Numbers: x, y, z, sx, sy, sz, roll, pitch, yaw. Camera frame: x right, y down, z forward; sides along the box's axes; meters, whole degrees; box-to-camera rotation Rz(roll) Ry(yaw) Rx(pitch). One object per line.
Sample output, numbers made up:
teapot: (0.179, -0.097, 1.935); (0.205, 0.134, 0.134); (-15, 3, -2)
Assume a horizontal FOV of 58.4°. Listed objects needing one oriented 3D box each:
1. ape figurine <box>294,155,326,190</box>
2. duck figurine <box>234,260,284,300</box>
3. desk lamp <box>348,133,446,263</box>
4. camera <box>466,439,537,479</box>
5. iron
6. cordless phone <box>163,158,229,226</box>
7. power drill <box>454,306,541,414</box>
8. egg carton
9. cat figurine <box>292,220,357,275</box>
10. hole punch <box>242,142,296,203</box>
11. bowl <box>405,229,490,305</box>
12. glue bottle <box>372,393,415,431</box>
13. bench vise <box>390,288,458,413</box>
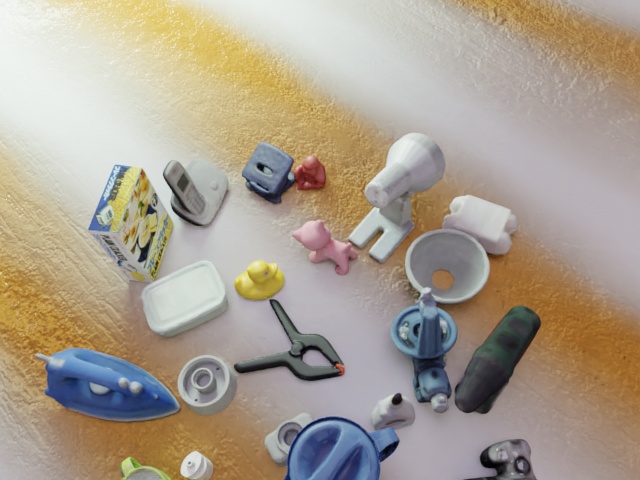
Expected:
ape figurine: (-0.020, -0.158, 1.305); (0.077, 0.092, 0.076); (38, 69, 23)
duck figurine: (-0.129, 0.075, 1.182); (0.104, 0.086, 0.077); (-13, 60, -3)
desk lamp: (0.157, -0.090, 1.181); (0.117, 0.214, 0.203); (33, 68, 21)
camera: (0.290, 0.410, 0.948); (0.137, 0.101, 0.143); (-6, 60, 1)
iron: (-0.394, 0.264, 1.061); (0.258, 0.141, 0.119); (11, 62, 11)
cordless phone: (-0.277, -0.132, 1.256); (0.094, 0.185, 0.147); (12, 62, 12)
power drill: (0.294, 0.227, 0.991); (0.075, 0.208, 0.230); (33, 68, 21)
egg carton: (0.339, -0.030, 1.216); (0.150, 0.069, 0.107); (22, 64, 16)
cat figurine: (0.011, 0.004, 1.194); (0.127, 0.118, 0.067); (20, 64, 15)
hole punch: (-0.117, -0.155, 1.311); (0.108, 0.091, 0.101); (31, 67, 20)
bowl: (0.255, 0.065, 1.165); (0.167, 0.075, 0.167); (-2, 60, 3)
glue bottle: (0.128, 0.292, 0.986); (0.078, 0.173, 0.037); (-13, 60, -3)
bench vise: (0.204, 0.186, 1.014); (0.121, 0.220, 0.207); (-24, 61, -9)
